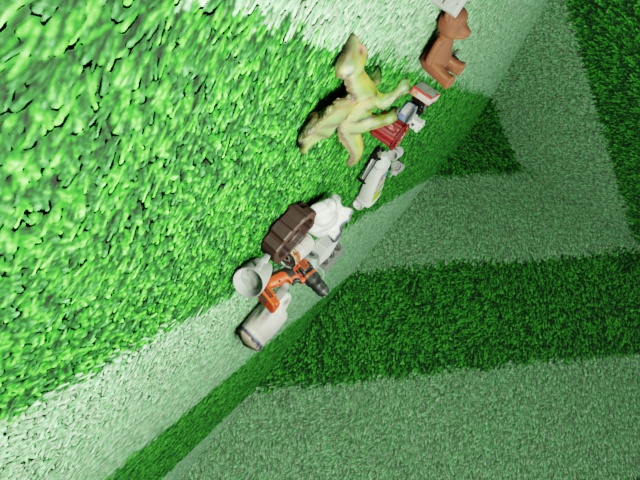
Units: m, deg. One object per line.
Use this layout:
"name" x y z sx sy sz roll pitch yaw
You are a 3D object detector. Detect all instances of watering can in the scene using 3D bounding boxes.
"watering can" -0.174 0.247 1.670 0.227 0.104 0.341 -48 169 -19

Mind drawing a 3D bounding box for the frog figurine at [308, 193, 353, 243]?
"frog figurine" 0.004 -0.073 1.453 0.136 0.125 0.158 -44 145 18

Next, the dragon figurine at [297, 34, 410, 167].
"dragon figurine" 0.046 -0.255 1.095 0.245 0.124 0.401 -25 154 -30
